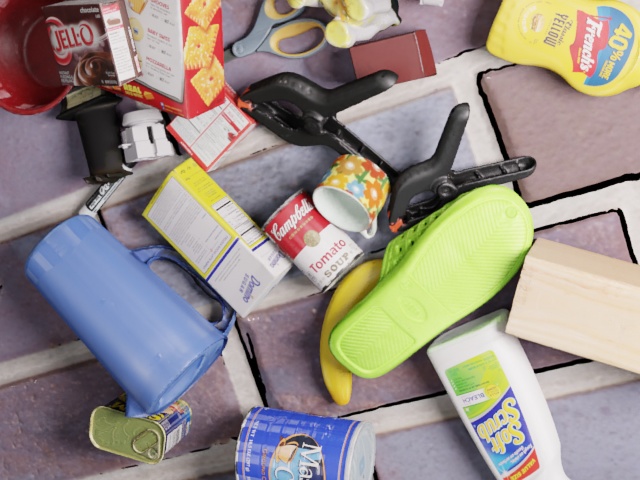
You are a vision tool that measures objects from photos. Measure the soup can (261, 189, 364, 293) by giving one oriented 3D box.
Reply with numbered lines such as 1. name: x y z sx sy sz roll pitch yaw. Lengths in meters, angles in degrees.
1. soup can: -0.008 0.001 1.208 0.102 0.068 0.069 46 112 5

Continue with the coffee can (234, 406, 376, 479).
1. coffee can: -0.016 0.253 1.245 0.140 0.102 0.103 5 103 19

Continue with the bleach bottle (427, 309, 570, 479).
1. bleach bottle: 0.218 0.207 1.174 0.103 0.068 0.251 -27 93 30

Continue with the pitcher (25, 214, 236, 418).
1. pitcher: -0.229 0.078 1.281 0.243 0.149 0.145 44 127 10

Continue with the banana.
1. banana: 0.037 0.097 1.229 0.070 0.037 0.198 29 109 13

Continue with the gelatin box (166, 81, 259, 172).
1. gelatin box: -0.124 -0.135 1.241 0.073 0.030 0.089 48 112 6

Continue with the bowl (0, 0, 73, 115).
1. bowl: -0.335 -0.229 1.276 0.162 0.055 0.162 2 95 24

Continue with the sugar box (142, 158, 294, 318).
1. sugar box: -0.120 -0.002 1.248 0.176 0.048 0.093 44 133 3

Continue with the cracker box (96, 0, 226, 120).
1. cracker box: -0.185 -0.258 1.167 0.164 0.072 0.214 22 127 32

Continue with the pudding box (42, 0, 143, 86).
1. pudding box: -0.250 -0.216 1.166 0.114 0.039 0.090 7 118 41

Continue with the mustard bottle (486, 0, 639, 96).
1. mustard bottle: 0.271 -0.198 1.072 0.192 0.058 0.096 26 107 12

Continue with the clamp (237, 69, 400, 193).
1. clamp: 0.004 -0.141 1.161 0.210 0.036 0.164 22 143 20

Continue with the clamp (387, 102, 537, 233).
1. clamp: 0.130 -0.072 1.138 0.172 0.039 0.120 -33 119 22

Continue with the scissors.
1. scissors: -0.085 -0.238 1.213 0.202 0.016 0.096 -3 99 20

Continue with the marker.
1. marker: -0.254 -0.071 1.307 0.020 0.020 0.121 46 112 5

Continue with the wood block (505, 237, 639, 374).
1. wood block: 0.307 0.075 1.099 0.206 0.090 0.090 17 107 15

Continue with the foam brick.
1. foam brick: 0.078 -0.192 1.144 0.078 0.053 0.051 -10 98 21

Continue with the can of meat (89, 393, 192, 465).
1. can of meat: -0.220 0.228 1.322 0.102 0.083 0.057 12 105 17
